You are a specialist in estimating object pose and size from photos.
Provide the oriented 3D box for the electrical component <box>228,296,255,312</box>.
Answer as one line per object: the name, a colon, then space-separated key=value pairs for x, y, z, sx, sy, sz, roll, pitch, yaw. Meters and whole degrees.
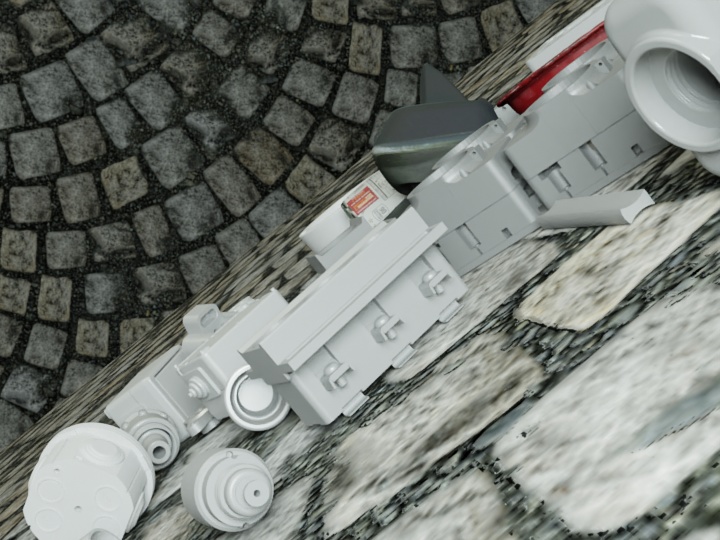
electrical component: x=-0.094 y=0.057 z=0.936 sx=0.045 sy=0.055 sz=0.045 roll=-38 pitch=7 yaw=6

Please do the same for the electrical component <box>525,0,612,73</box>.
electrical component: x=0.221 y=-0.209 z=1.004 sx=0.113 sy=0.057 sz=0.078 roll=-34 pitch=9 yaw=35

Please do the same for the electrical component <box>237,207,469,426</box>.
electrical component: x=-0.001 y=0.029 z=0.616 sx=0.121 sy=0.063 sz=0.079 roll=-42 pitch=8 yaw=-23

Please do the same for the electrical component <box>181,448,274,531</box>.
electrical component: x=-0.061 y=0.107 z=0.526 sx=0.040 sy=0.040 sz=0.078 roll=-42 pitch=8 yaw=-22

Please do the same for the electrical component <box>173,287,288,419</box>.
electrical component: x=-0.087 y=0.070 z=0.797 sx=0.096 sy=0.061 sz=0.062 roll=-43 pitch=9 yaw=-32

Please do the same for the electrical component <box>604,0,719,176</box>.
electrical component: x=0.153 y=-0.090 z=0.457 sx=0.059 sy=0.095 sz=0.054 roll=-42 pitch=8 yaw=-21

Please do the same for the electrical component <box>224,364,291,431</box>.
electrical component: x=-0.070 y=0.083 z=0.719 sx=0.044 sy=0.044 sz=0.065 roll=-40 pitch=3 yaw=-9

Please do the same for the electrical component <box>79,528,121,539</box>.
electrical component: x=-0.158 y=0.177 z=0.563 sx=0.081 sy=0.043 sz=0.043 roll=-38 pitch=7 yaw=6

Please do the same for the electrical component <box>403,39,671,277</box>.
electrical component: x=0.114 y=-0.074 z=0.695 sx=0.186 sy=0.060 sz=0.105 roll=-34 pitch=9 yaw=32

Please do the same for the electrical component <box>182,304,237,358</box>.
electrical component: x=-0.102 y=0.064 z=0.874 sx=0.057 sy=0.078 sz=0.058 roll=-5 pitch=28 yaw=38

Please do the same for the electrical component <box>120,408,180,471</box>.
electrical component: x=-0.161 y=0.135 z=0.835 sx=0.048 sy=0.048 sz=0.062 roll=-41 pitch=15 yaw=-14

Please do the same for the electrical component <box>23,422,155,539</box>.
electrical component: x=-0.182 y=0.148 z=0.722 sx=0.080 sy=0.080 sz=0.051 roll=-37 pitch=13 yaw=13

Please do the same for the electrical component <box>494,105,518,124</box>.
electrical component: x=0.162 y=-0.143 z=0.914 sx=0.089 sy=0.050 sz=0.055 roll=-33 pitch=9 yaw=33

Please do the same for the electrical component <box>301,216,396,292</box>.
electrical component: x=0.000 y=0.000 z=0.786 sx=0.081 sy=0.063 sz=0.042 roll=-40 pitch=8 yaw=-10

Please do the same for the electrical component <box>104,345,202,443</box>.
electrical component: x=-0.165 y=0.113 z=0.914 sx=0.061 sy=0.061 sz=0.096 roll=-36 pitch=8 yaw=18

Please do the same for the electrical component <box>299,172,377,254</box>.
electrical component: x=0.001 y=-0.043 z=1.055 sx=0.108 sy=0.060 sz=0.108 roll=-38 pitch=7 yaw=6
